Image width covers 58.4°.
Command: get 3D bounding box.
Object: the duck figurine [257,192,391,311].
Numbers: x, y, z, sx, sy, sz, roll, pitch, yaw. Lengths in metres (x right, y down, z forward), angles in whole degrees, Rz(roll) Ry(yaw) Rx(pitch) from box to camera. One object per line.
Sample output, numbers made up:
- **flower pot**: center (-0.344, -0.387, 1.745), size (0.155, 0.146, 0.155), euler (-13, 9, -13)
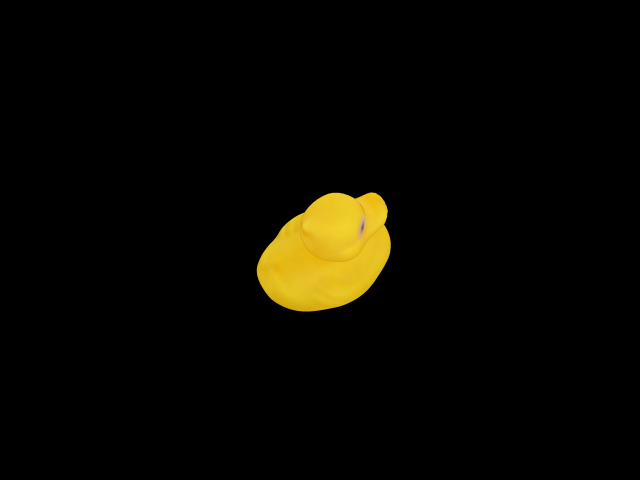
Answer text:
- **duck figurine**: center (0.004, 0.001, 0.400), size (0.104, 0.086, 0.077), euler (-26, 69, -11)
